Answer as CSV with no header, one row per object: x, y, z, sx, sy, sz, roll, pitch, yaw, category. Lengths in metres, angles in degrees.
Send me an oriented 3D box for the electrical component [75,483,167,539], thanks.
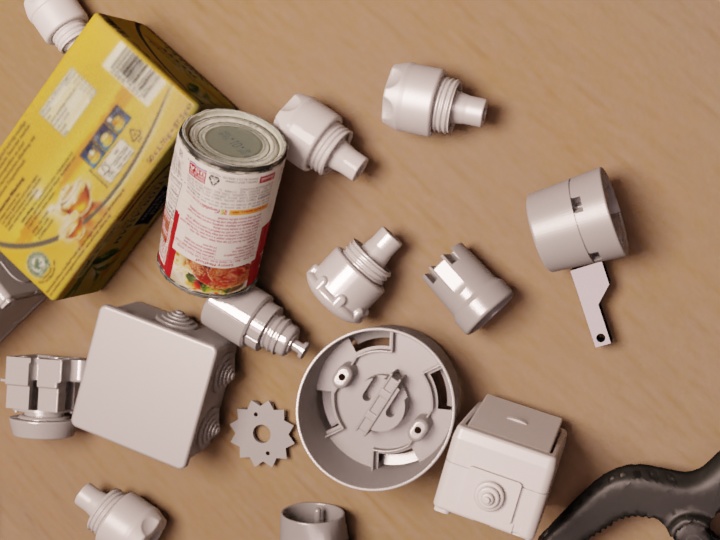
-0.172,0.174,0.757,0.062,0.043,0.043,32,103,12,electrical component

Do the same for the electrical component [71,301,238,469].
-0.138,0.075,0.734,0.100,0.048,0.099,19,101,13,electrical component

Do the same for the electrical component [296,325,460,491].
0.014,0.084,0.684,0.099,0.064,0.099,2,96,16,electrical component

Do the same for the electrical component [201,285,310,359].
-0.069,0.034,0.715,0.078,0.040,0.040,30,103,11,electrical component

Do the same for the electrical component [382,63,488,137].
0.047,-0.103,0.666,0.062,0.043,0.043,14,99,12,electrical component

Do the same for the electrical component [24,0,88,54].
-0.200,-0.164,0.734,0.035,0.035,0.061,-35,88,16,electrical component

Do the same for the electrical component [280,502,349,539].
-0.015,0.200,0.716,0.079,0.043,0.077,3,97,16,electrical component

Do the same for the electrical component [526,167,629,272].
0.130,-0.029,0.646,0.047,0.055,0.055,-17,91,21,electrical component

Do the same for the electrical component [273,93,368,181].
-0.024,-0.081,0.689,0.062,0.043,0.043,35,104,9,electrical component

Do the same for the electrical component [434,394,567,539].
0.087,0.118,0.651,0.062,0.096,0.061,17,98,14,electrical component

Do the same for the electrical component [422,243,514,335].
0.067,0.011,0.676,0.040,0.040,0.046,-45,77,15,electrical component

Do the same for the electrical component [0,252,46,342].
-0.278,0.023,0.761,0.096,0.062,0.061,-41,84,16,electrical component

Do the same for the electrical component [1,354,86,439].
-0.223,0.089,0.762,0.066,0.048,0.055,3,89,15,electrical component

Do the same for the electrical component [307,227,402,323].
0.000,0.000,0.691,0.048,0.048,0.062,45,98,7,electrical component
